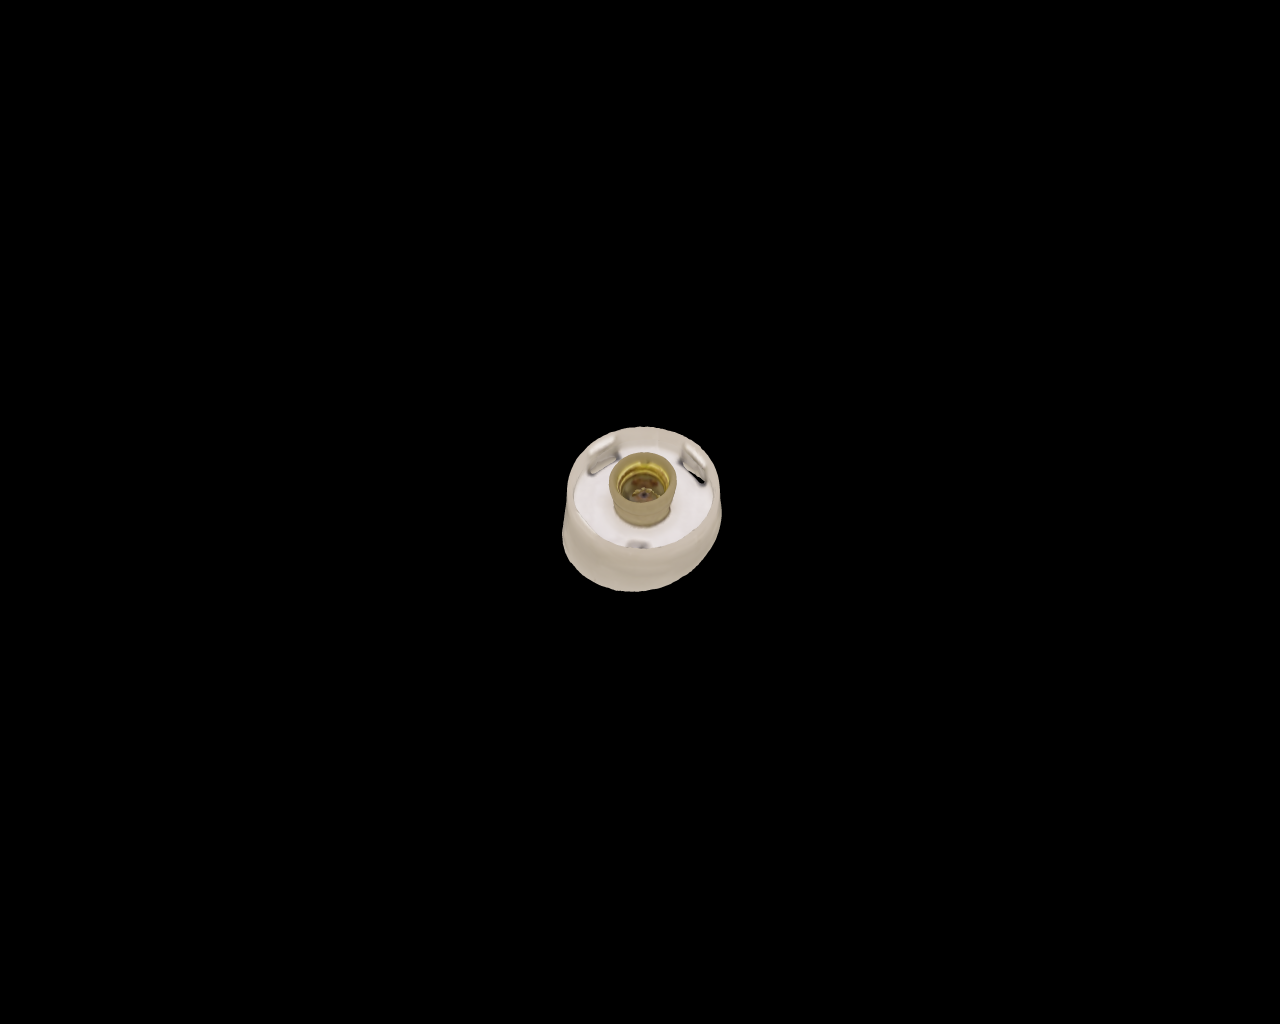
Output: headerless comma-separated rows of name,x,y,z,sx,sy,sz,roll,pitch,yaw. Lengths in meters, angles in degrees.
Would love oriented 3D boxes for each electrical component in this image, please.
electrical component,0.001,-0.003,0.650,0.099,0.099,0.064,0,-34,0
